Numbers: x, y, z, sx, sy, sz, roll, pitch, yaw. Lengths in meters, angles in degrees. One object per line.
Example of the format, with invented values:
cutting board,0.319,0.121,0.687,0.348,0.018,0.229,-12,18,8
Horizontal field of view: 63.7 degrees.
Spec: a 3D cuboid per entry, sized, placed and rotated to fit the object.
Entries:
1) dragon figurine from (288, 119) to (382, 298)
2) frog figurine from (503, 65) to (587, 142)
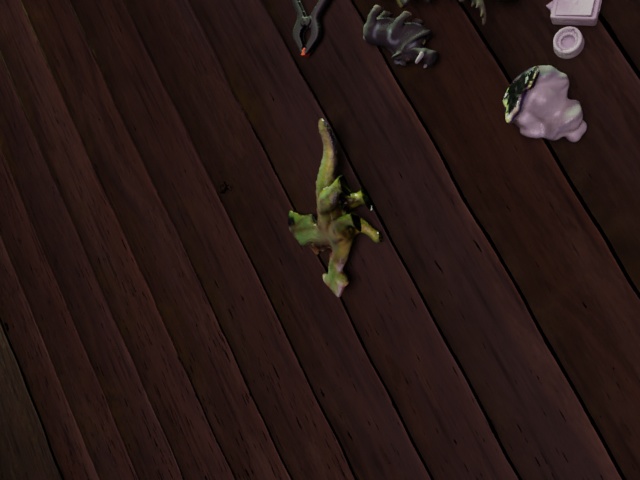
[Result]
dragon figurine,0.004,-0.064,1.265,0.240,0.123,0.412,-24,82,36
frog figurine,0.452,-0.264,1.019,0.159,0.124,0.136,19,98,-12
